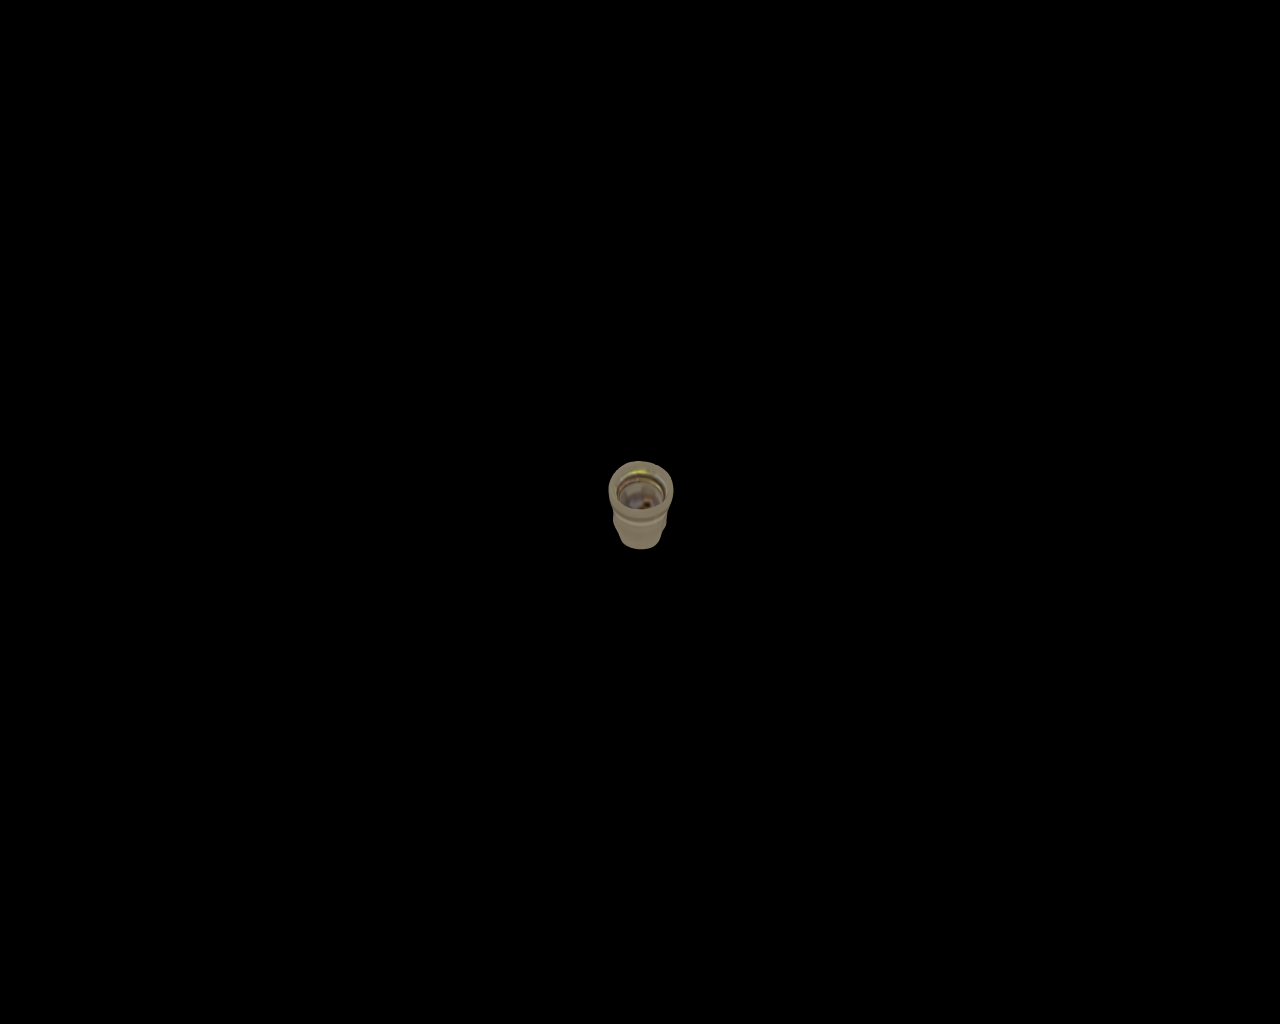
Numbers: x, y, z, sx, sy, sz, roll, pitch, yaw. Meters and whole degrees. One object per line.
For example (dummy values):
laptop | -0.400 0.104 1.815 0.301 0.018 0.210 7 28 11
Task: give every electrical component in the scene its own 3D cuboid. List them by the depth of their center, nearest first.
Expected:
electrical component | 0.001 -0.003 0.650 0.040 0.040 0.046 0 -37 0
